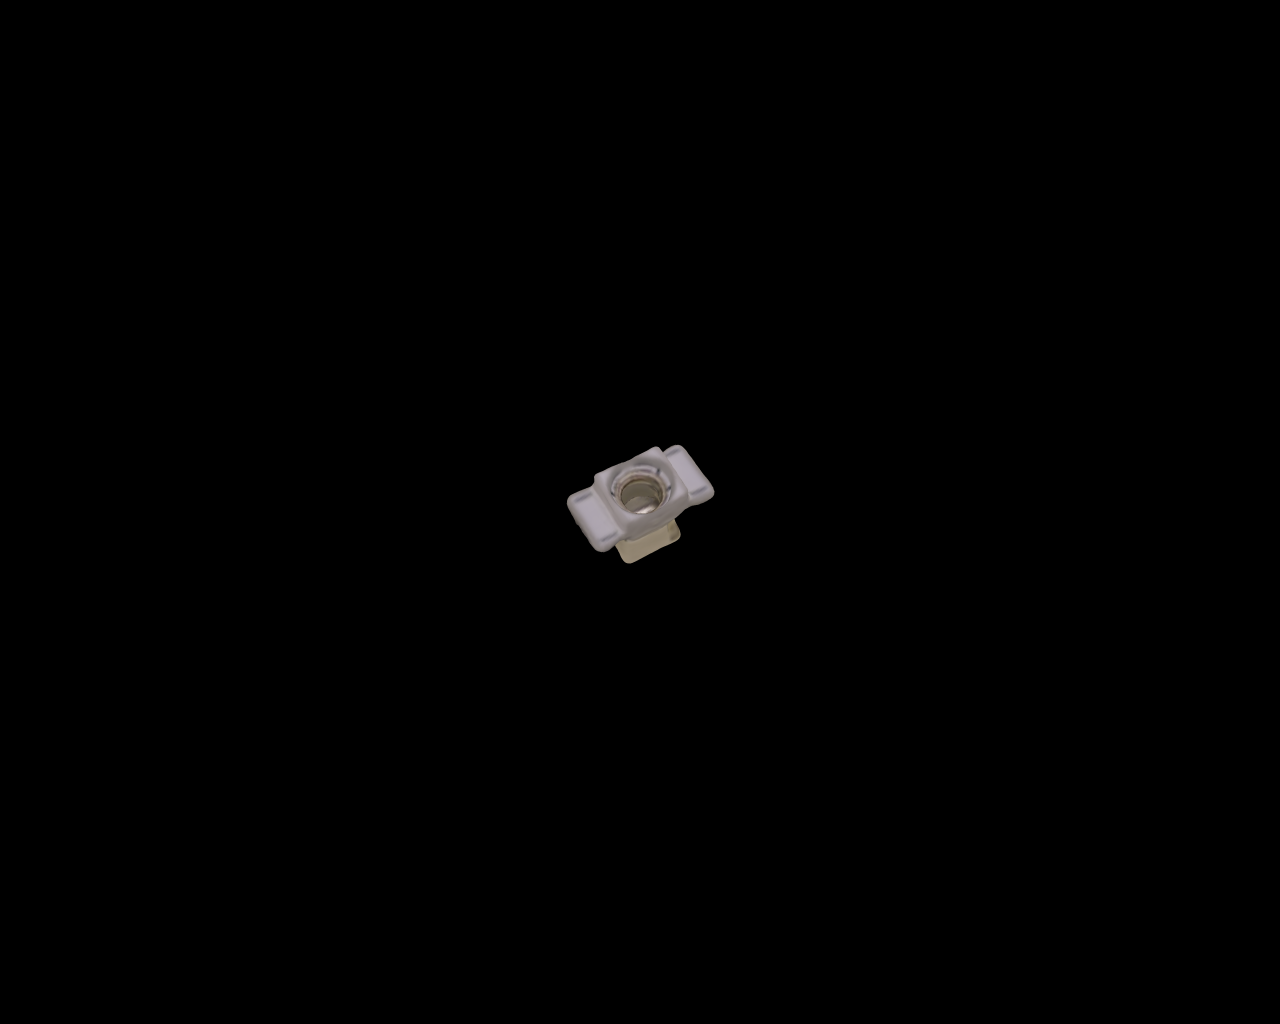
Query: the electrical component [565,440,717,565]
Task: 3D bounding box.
[{"bbox_3d":[0.001,-0.003,0.650,0.081,0.042,0.063,-25,-27,-14],"label":"electrical component"}]
